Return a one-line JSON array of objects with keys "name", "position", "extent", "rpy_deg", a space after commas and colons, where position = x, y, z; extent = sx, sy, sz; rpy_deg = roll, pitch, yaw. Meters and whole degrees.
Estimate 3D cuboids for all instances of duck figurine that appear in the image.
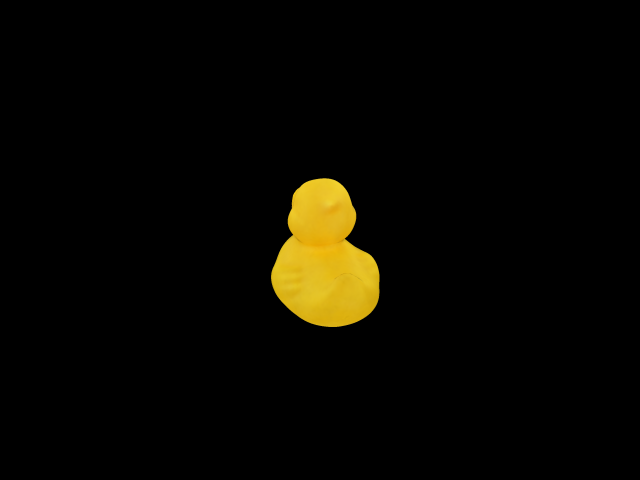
[{"name": "duck figurine", "position": [0.004, 0.001, 0.400], "extent": [0.078, 0.086, 0.104], "rpy_deg": [-10, 34, -15]}]
